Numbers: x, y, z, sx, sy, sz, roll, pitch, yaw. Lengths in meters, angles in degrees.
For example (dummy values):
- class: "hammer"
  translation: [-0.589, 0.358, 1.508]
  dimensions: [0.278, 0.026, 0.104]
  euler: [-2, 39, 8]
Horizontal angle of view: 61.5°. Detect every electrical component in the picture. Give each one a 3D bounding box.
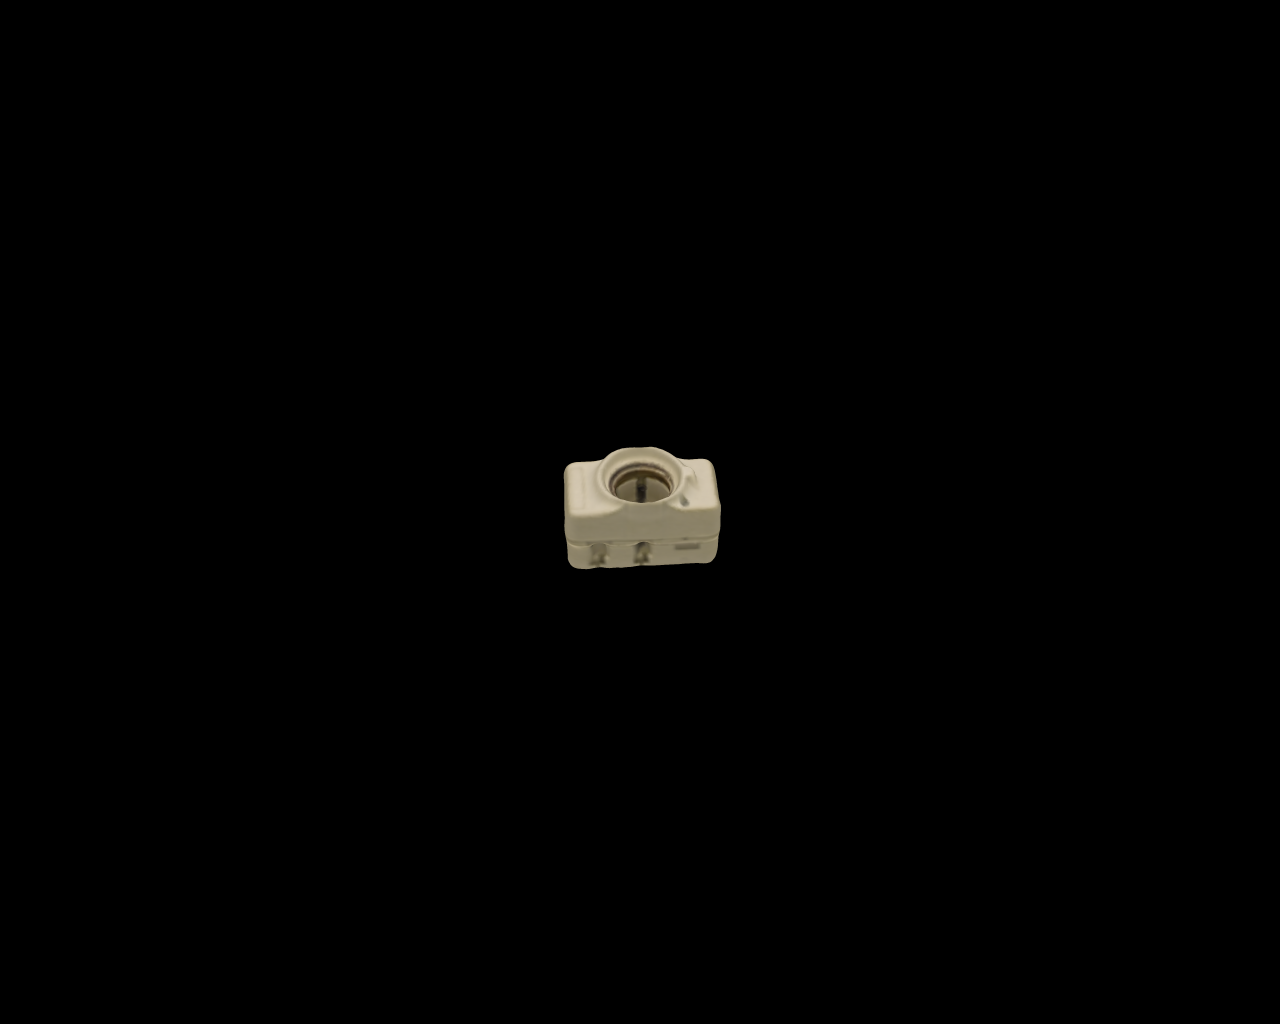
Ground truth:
- class: "electrical component"
  translation: [0.001, -0.003, 0.650]
  dimensions: [0.089, 0.055, 0.050]
  euler: [-2, 43, -2]
